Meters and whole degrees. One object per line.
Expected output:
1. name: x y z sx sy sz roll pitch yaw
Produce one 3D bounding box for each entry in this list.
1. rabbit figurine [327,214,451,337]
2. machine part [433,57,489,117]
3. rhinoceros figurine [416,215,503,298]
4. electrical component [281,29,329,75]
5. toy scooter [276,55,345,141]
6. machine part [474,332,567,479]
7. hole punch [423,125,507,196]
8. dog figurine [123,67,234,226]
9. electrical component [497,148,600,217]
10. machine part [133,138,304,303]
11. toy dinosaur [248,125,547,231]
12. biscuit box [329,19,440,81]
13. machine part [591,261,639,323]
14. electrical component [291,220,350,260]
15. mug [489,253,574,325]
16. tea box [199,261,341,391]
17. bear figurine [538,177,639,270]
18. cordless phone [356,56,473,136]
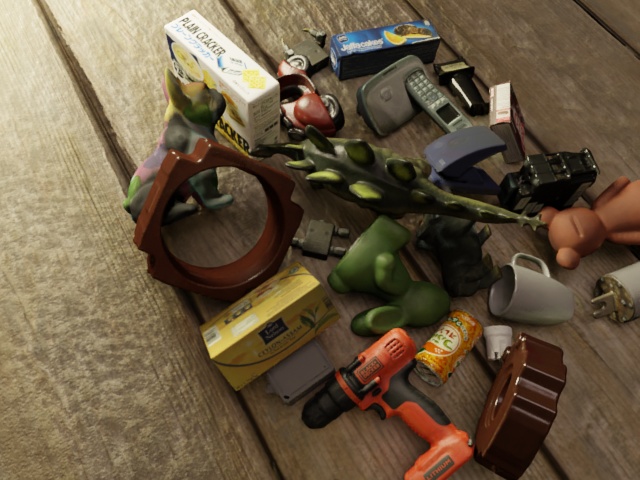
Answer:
1. rabbit figurine: 0.108 0.069 0.777 0.170 0.121 0.159 39 71 2
2. machine part: 0.271 -0.287 1.007 0.084 0.039 0.139 -17 63 -20
3. rhinoceros figurine: 0.205 -0.001 0.827 0.112 0.073 0.190 -28 57 23
4. electrical component: -0.027 -0.356 1.022 0.102 0.045 0.078 -30 67 -16
5. toy scooter: -0.049 -0.237 0.945 0.135 0.075 0.184 -27 68 -9
6. machine part: 0.248 0.206 0.678 0.056 0.179 0.179 23 64 13
7. hole punch: 0.232 -0.132 0.870 0.116 0.092 0.142 1 31 -6
8. dog figurine: -0.223 -0.142 0.817 0.191 0.108 0.219 -18 100 -14
9. electrical component: 0.358 -0.088 0.866 0.134 0.114 0.058 -8 62 -9
10. machine part: -0.142 -0.026 0.756 0.201 0.087 0.201 22 98 -26
11. toy dinosaur: 0.085 -0.085 0.773 0.472 0.198 0.105 16 96 24
12. biscuit box: 0.121 -0.363 1.022 0.203 0.062 0.059 -14 63 -10
13. machine part: 0.515 0.062 0.818 0.243 0.079 0.079 -19 66 -11
14. electrical component: -0.002 -0.003 0.857 0.094 0.021 0.063 11 63 4
15. mug: 0.320 0.078 0.805 0.107 0.080 0.109 18 59 -6
16. tea box: -0.070 0.112 0.731 0.170 0.068 0.098 -32 26 -8
17. bear figurine: 0.449 -0.017 0.851 0.196 0.131 0.120 -24 64 6
18. cordless phone: 0.165 -0.220 0.944 0.146 0.088 0.184 -37 75 -19
